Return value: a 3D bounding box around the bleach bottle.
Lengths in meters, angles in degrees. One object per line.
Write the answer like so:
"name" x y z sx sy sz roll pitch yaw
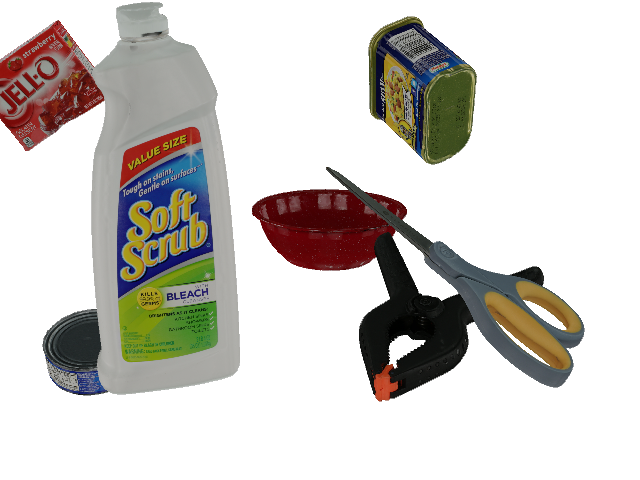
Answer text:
"bleach bottle" -0.111 -0.027 0.701 0.102 0.251 0.068 -7 21 -8

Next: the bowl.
"bowl" 0.009 -0.008 1.112 0.162 0.055 0.162 0 17 0

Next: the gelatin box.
"gelatin box" -0.233 -0.128 0.891 0.089 0.073 0.030 -30 22 12

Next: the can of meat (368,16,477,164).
"can of meat" 0.089 -0.129 0.927 0.057 0.102 0.084 -25 50 -19

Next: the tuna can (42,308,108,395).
"tuna can" -0.208 0.102 0.976 0.086 0.034 0.086 0 35 0

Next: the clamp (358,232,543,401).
"clamp" 0.085 0.063 0.948 0.165 0.036 0.209 17 40 27

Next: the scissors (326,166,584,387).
"scissors" 0.095 0.014 0.690 0.096 0.016 0.202 -10 50 -48
